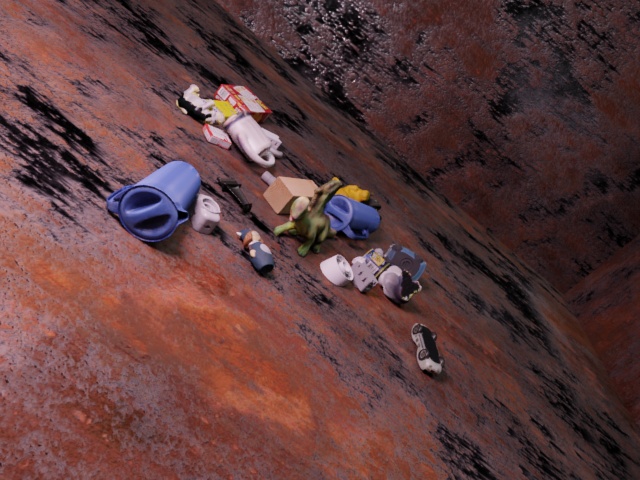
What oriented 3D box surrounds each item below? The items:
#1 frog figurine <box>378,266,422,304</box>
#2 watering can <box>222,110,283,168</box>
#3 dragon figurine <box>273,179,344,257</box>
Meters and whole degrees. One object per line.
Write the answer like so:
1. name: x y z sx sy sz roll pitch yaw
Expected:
1. frog figurine: 0.255 0.150 1.780 0.136 0.123 0.160 22 -5 -31
2. watering can: -0.234 -0.359 1.860 0.223 0.103 0.351 53 14 -6
3. dragon figurine: 0.005 -0.080 1.598 0.123 0.239 0.413 44 25 16
